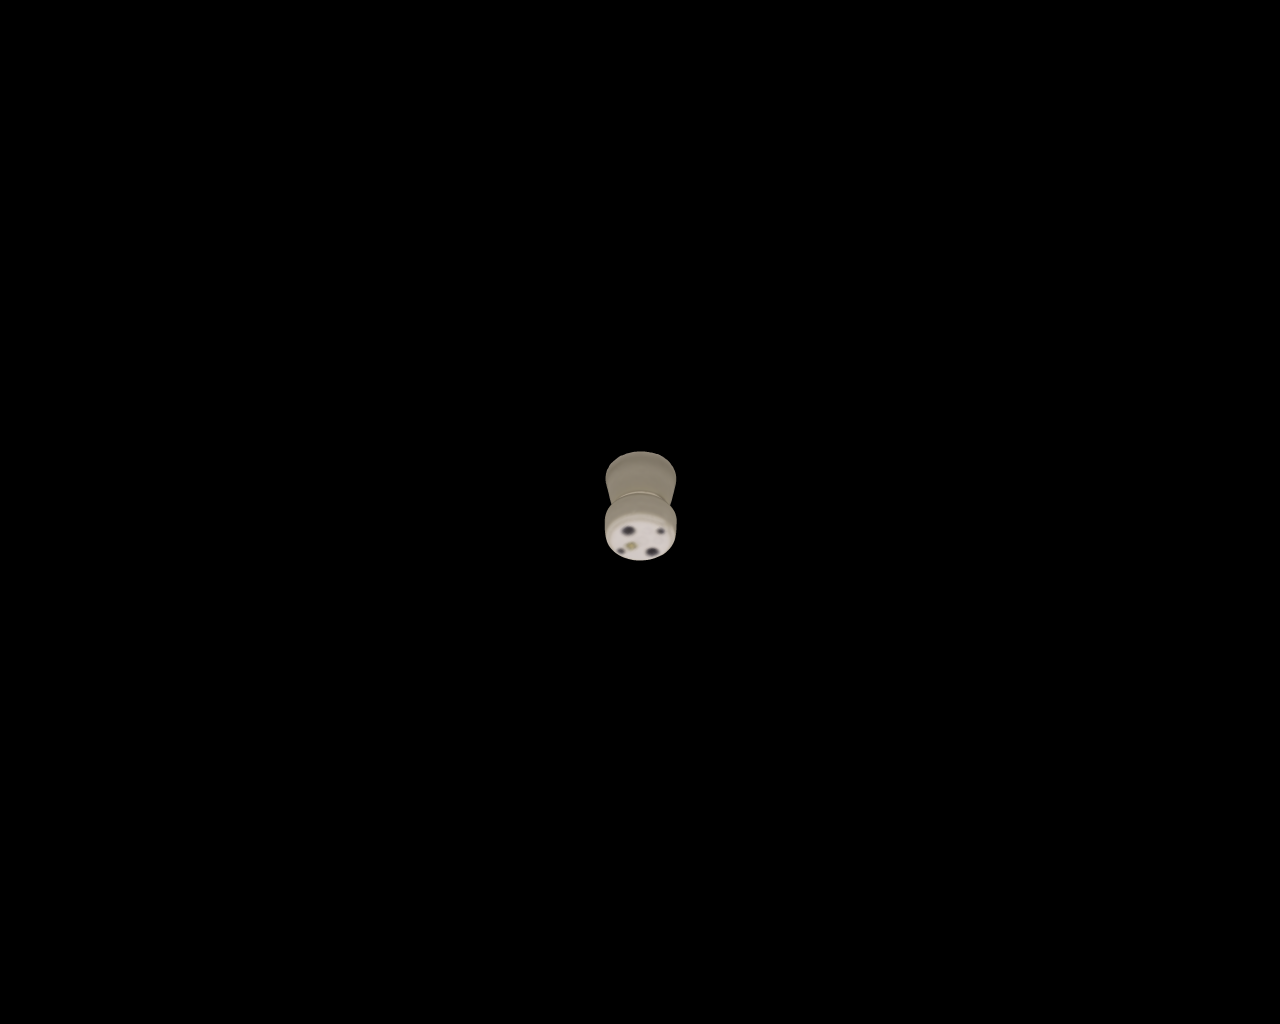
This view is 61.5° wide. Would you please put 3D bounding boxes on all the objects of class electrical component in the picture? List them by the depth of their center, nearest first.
[{"bbox_3d":[0.001,-0.003,0.650,0.045,0.055,0.044,0,-43,0],"label":"electrical component"}]
